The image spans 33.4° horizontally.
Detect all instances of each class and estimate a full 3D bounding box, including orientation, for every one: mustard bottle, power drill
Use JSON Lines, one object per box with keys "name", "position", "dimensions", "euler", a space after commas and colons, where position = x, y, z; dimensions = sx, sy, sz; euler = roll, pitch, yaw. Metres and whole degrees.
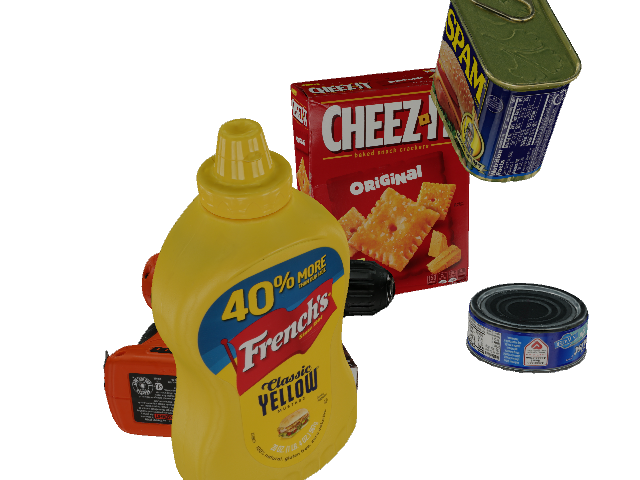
{"name": "mustard bottle", "position": [-0.030, 0.032, 0.496], "dimensions": [0.096, 0.192, 0.058], "euler": [-23, 39, -26]}
{"name": "power drill", "position": [-0.050, 0.060, 0.710], "dimensions": [0.184, 0.057, 0.187], "euler": [0, 22, 11]}

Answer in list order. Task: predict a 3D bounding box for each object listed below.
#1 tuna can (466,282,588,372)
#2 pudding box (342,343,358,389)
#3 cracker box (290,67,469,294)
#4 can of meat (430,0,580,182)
{"name": "tuna can", "position": [0.149, 0.061, 0.768], "dimensions": [0.086, 0.034, 0.086], "euler": [-1, 21, 0]}
{"name": "pudding box", "position": [-0.030, 0.117, 0.971], "dimensions": [0.113, 0.039, 0.090], "euler": [-1, 17, -12]}
{"name": "cracker box", "position": [0.062, -0.052, 1.049], "dimensions": [0.164, 0.214, 0.072], "euler": [-8, 22, -14]}
{"name": "can of meat", "position": [0.106, -0.097, 0.642], "dimensions": [0.057, 0.102, 0.084], "euler": [-7, -38, -12]}
